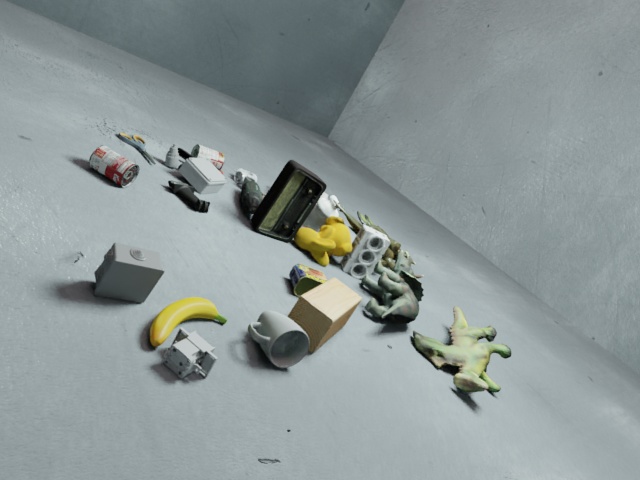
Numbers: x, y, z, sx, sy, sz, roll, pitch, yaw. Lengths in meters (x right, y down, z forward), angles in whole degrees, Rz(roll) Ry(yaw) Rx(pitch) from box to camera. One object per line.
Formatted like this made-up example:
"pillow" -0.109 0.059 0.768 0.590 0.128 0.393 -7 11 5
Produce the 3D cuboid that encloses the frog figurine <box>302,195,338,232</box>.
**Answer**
"frog figurine" 0.005 -0.087 1.730 0.139 0.158 0.123 37 15 22

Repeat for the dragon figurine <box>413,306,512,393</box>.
"dragon figurine" 0.365 0.281 1.402 0.242 0.120 0.417 16 20 -18

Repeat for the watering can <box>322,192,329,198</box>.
"watering can" -0.051 -0.176 1.980 0.224 0.103 0.352 31 17 -3
